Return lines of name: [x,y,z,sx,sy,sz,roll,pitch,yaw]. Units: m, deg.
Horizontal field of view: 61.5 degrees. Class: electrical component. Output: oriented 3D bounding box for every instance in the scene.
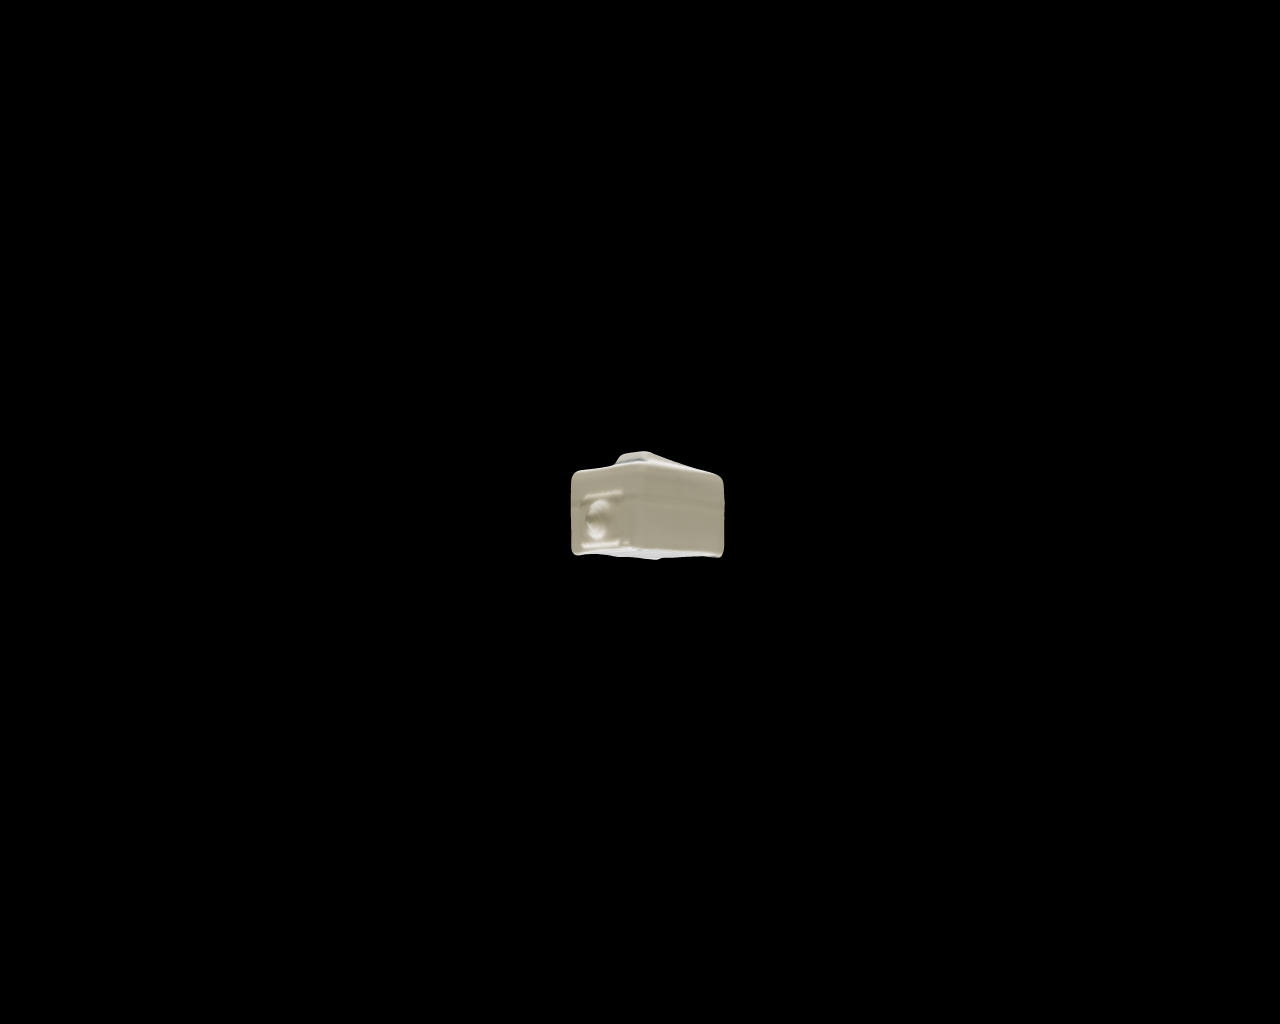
electrical component: [0.001,-0.003,0.650,0.061,0.061,0.096,-6,-9,43]
